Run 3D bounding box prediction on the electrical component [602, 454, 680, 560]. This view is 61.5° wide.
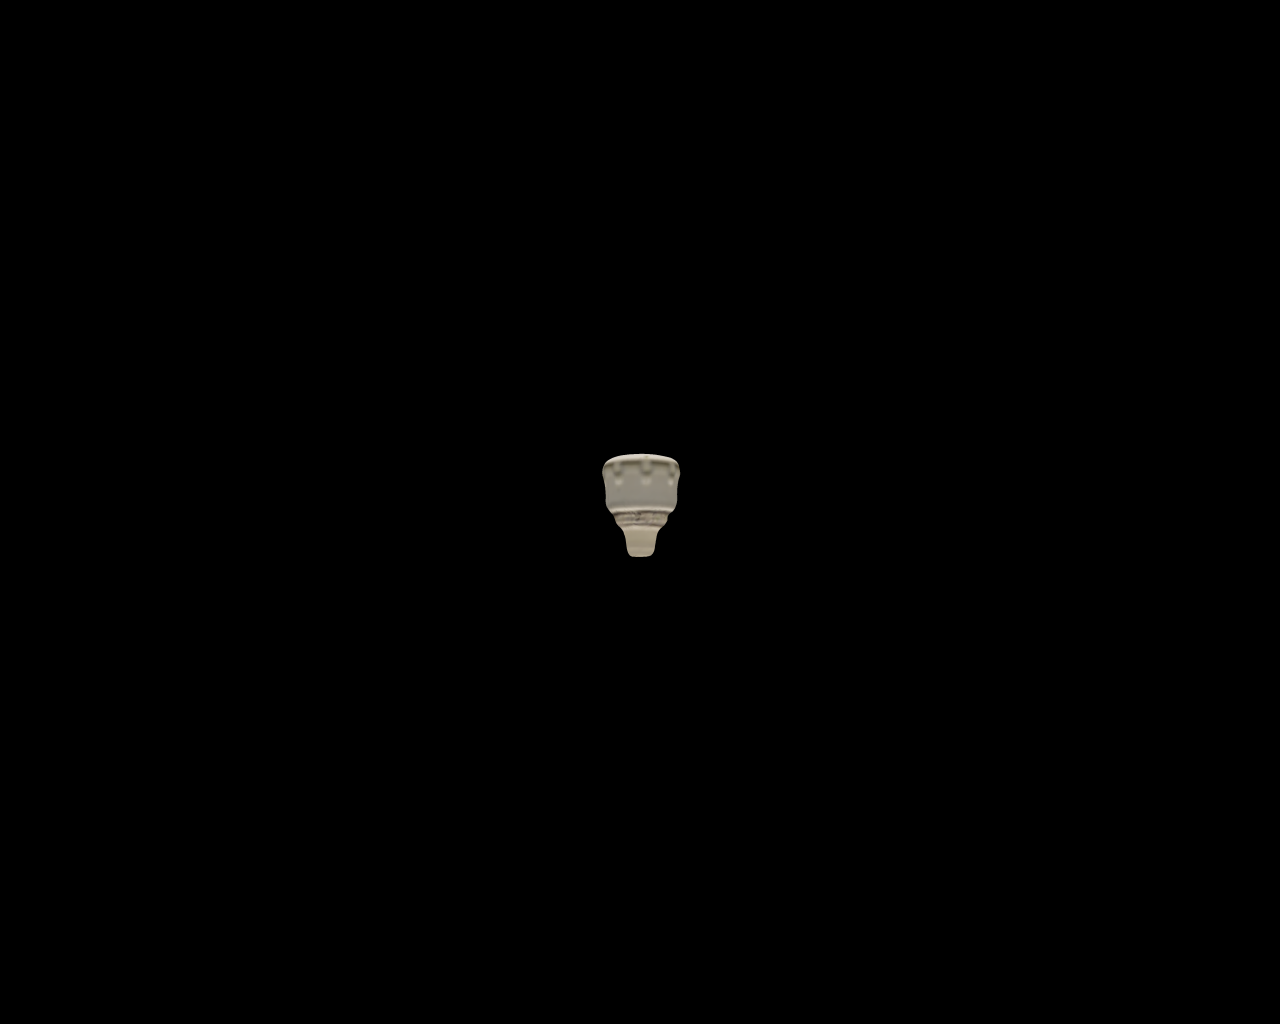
[{"bbox_3d":[0.001,-0.003,0.650,0.048,0.062,0.048,0,-7,0],"label":"electrical component"}]
